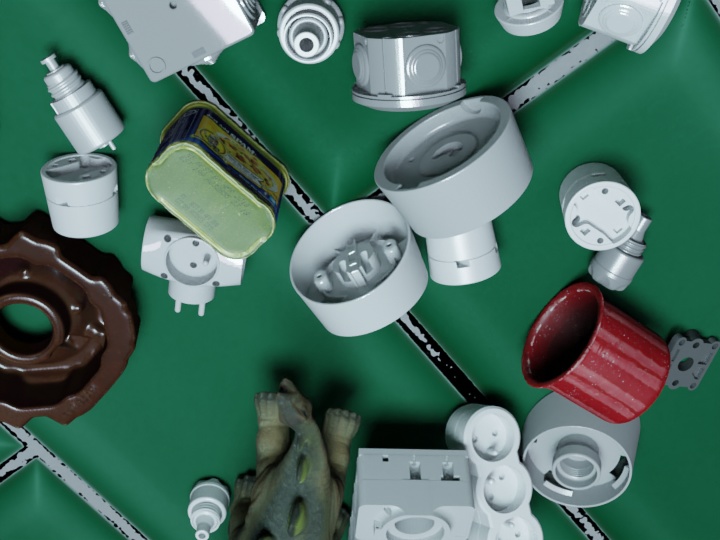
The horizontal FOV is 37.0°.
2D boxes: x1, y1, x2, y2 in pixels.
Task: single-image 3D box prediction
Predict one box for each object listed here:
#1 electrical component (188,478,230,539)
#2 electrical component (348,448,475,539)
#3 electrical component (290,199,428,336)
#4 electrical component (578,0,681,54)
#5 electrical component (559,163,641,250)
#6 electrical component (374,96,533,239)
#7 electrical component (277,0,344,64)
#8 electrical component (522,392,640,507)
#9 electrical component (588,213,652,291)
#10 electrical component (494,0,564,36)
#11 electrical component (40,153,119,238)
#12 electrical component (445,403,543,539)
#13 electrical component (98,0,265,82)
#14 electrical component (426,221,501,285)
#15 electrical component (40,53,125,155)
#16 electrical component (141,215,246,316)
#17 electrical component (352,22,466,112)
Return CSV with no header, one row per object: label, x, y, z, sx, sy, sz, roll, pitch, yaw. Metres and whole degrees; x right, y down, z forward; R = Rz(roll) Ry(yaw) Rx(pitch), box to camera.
electrical component,-0.133,0.211,0.935,0.035,0.061,0.035,0,117,1
electrical component,0.038,0.217,0.884,0.089,0.061,0.150,2,134,-4
electrical component,0.000,0.000,0.811,0.099,0.099,0.064,-23,120,12
electrical component,0.185,-0.190,0.721,0.051,0.080,0.080,20,115,-3
electrical component,0.178,-0.049,0.808,0.055,0.047,0.055,0,117,1
electrical component,0.072,-0.068,0.770,0.108,0.108,0.060,-26,120,13
electrical component,-0.035,-0.164,0.746,0.048,0.062,0.048,0,116,1
electrical component,0.186,0.150,0.912,0.099,0.064,0.099,7,124,11
electrical component,0.205,-0.016,0.832,0.035,0.035,0.061,23,112,-10
electrical component,0.112,-0.194,0.732,0.048,0.066,0.055,-15,135,8
electrical component,-0.209,-0.056,0.808,0.055,0.055,0.047,1,120,1
electrical component,0.106,0.181,0.912,0.052,0.074,0.138,-13,91,-20
electrical component,-0.125,-0.188,0.743,0.100,0.048,0.099,-23,115,13
electrical component,0.077,-0.021,0.821,0.055,0.055,0.047,-9,112,6
electrical component,-0.205,-0.121,0.783,0.040,0.040,0.078,-25,113,13
electrical component,-0.130,0.001,0.840,0.077,0.044,0.079,9,117,-3
electrical component,0.033,-0.142,0.747,0.080,0.080,0.051,-3,111,3
